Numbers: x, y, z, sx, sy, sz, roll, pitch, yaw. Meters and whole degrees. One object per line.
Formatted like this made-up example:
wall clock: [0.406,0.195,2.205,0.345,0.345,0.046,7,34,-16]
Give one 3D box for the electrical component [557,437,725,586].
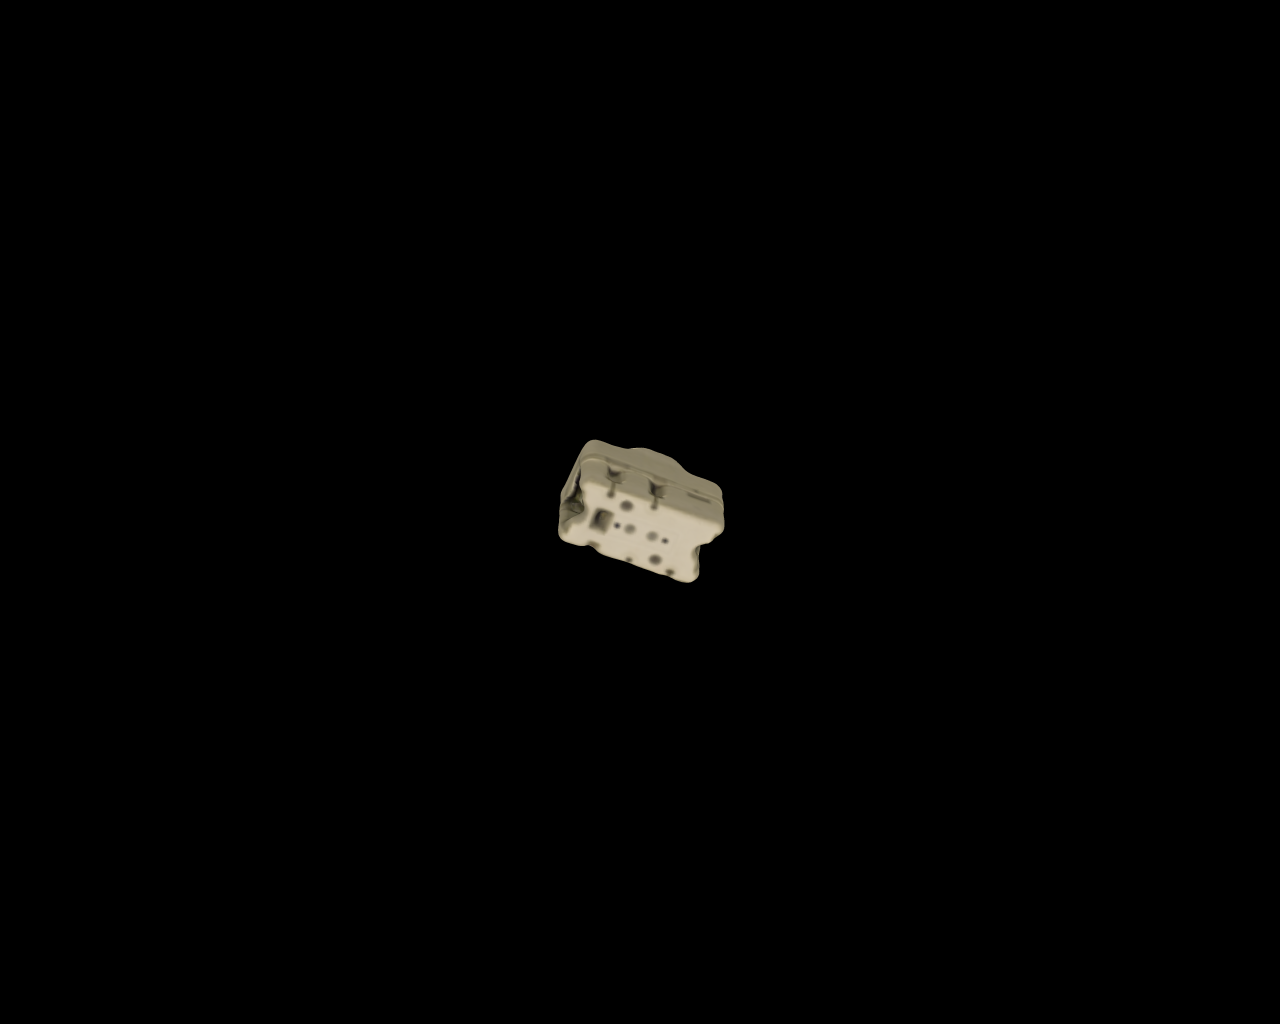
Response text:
electrical component: [0.001,-0.003,0.650,0.089,0.050,0.056,20,31,-13]
